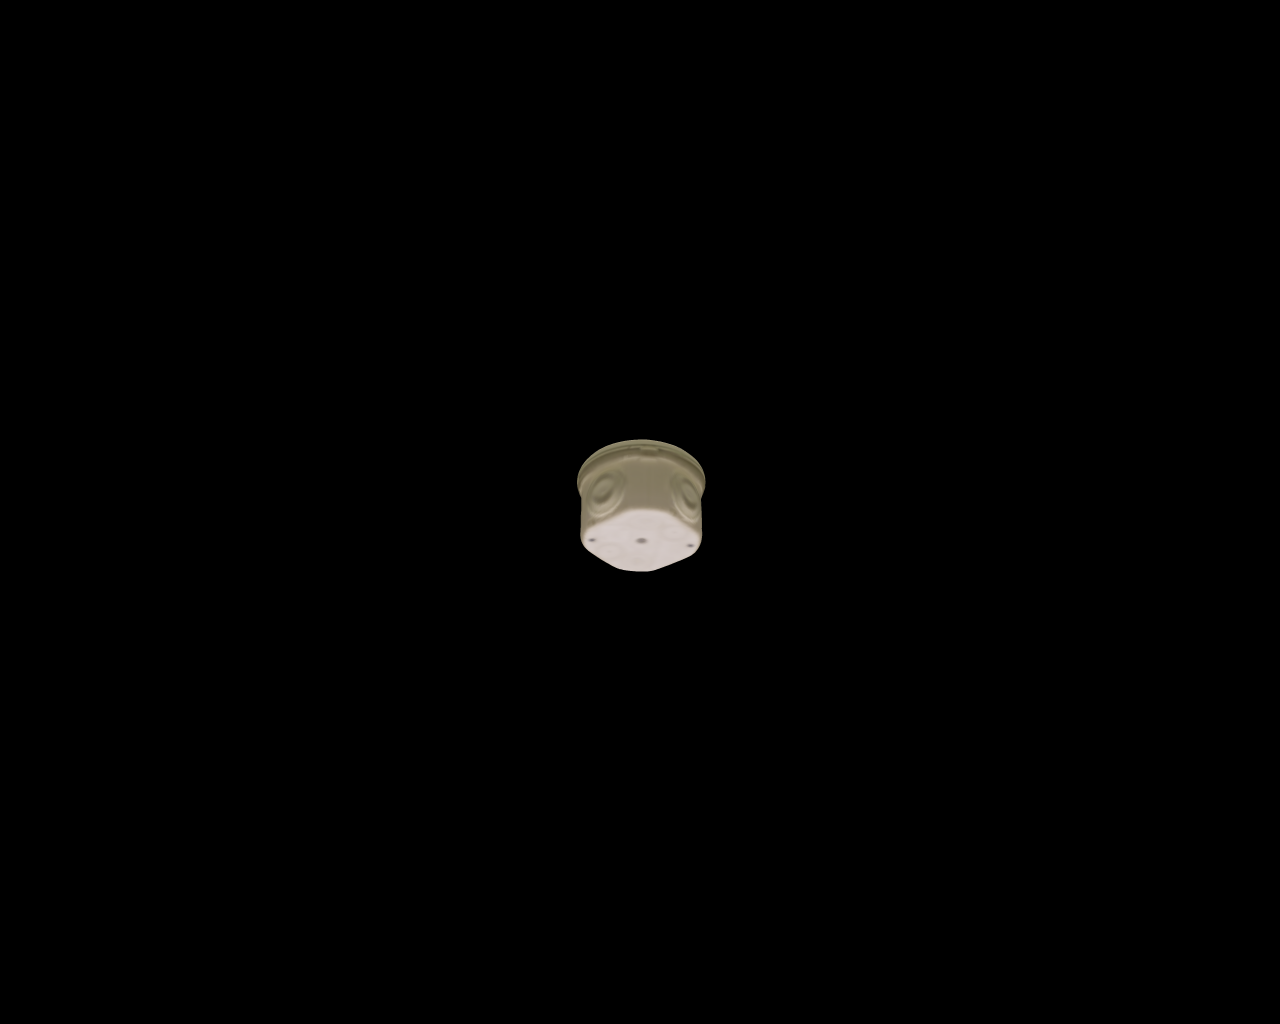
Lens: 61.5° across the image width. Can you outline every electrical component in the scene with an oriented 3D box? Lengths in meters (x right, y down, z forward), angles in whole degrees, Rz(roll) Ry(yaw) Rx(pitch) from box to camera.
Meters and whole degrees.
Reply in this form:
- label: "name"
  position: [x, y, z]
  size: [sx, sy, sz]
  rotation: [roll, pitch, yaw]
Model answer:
- label: "electrical component"
  position: [0.001, -0.003, 0.650]
  size: [0.080, 0.051, 0.080]
  rotation: [0, -34, 0]
